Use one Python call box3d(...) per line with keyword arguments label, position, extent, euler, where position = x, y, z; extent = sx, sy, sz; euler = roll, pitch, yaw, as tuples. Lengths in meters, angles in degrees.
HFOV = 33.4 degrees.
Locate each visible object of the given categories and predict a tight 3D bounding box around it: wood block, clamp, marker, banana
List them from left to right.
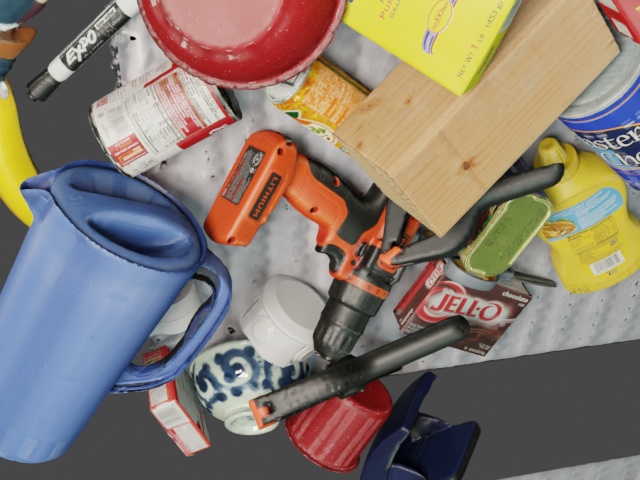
box3d(label="banana", position=(-0.232, -0.053, 0.871), extent=(0.069, 0.037, 0.197), euler=(-41, 134, -7))
box3d(label="marker", position=(-0.180, -0.147, 0.813), extent=(0.121, 0.020, 0.020), euler=(-39, 130, 17))
box3d(label="clamp", position=(0.033, 0.125, 1.005), extent=(0.209, 0.036, 0.165), euler=(-17, 168, -32))
box3d(label="clamp", position=(0.122, -0.037, 0.911), extent=(0.171, 0.120, 0.039), euler=(-56, 159, 0))
box3d(label="wood block", position=(0.124, -0.117, 0.848), extent=(0.206, 0.090, 0.090), euler=(-46, 131, -1))

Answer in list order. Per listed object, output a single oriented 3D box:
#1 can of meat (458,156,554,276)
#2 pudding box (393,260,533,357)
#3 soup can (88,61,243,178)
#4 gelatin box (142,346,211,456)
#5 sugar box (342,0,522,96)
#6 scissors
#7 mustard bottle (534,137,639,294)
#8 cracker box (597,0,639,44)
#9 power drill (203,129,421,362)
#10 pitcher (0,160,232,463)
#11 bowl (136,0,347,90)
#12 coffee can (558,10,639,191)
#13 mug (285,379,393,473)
box3d(label="can of meat", position=(0.157, -0.029, 0.977), extent=(0.057, 0.084, 0.102), euler=(14, 125, -30))
box3d(label="pudding box", position=(0.145, 0.065, 1.087), extent=(0.113, 0.039, 0.090), euler=(17, 123, -28))
box3d(label="soup can", position=(-0.121, -0.101, 0.839), extent=(0.102, 0.068, 0.068), euler=(-27, 132, 8))
box3d(label="gelatin box", position=(-0.142, 0.160, 1.057), extent=(0.030, 0.073, 0.089), euler=(-23, 134, 4))
box3d(label="sugar box", position=(0.054, -0.189, 0.763), extent=(0.176, 0.048, 0.093), euler=(33, 123, 9))
box3d(label="scissors", position=(0.164, 0.022, 1.060), extent=(0.201, 0.096, 0.016), euler=(0, 125, -58))
box3d(label="mustard bottle", position=(0.249, -0.030, 1.023), extent=(0.096, 0.058, 0.191), euler=(-27, 133, 12))
box3d(label="cracker box", position=(0.230, -0.273, 0.749), extent=(0.164, 0.072, 0.213), euler=(-37, 110, 9))
box3d(label="power drill", position=(-0.006, 0.001, 0.935), extent=(0.187, 0.057, 0.184), euler=(27, 89, -34))
box3d(label="pitcher", position=(-0.193, 0.070, 0.871), extent=(0.144, 0.149, 0.243), euler=(-7, 137, -54))
box3d(label="bowl", position=(-0.063, -0.181, 0.743), extent=(0.162, 0.055, 0.162), euler=(3, 108, 11))
box3d(label="coffee can", position=(0.268, -0.117, 0.922), extent=(0.103, 0.103, 0.140), euler=(-42, 129, 19))
box3d(label="mug", position=(0.030, 0.182, 1.129), extent=(0.117, 0.093, 0.082), euler=(-6, 135, -56))
